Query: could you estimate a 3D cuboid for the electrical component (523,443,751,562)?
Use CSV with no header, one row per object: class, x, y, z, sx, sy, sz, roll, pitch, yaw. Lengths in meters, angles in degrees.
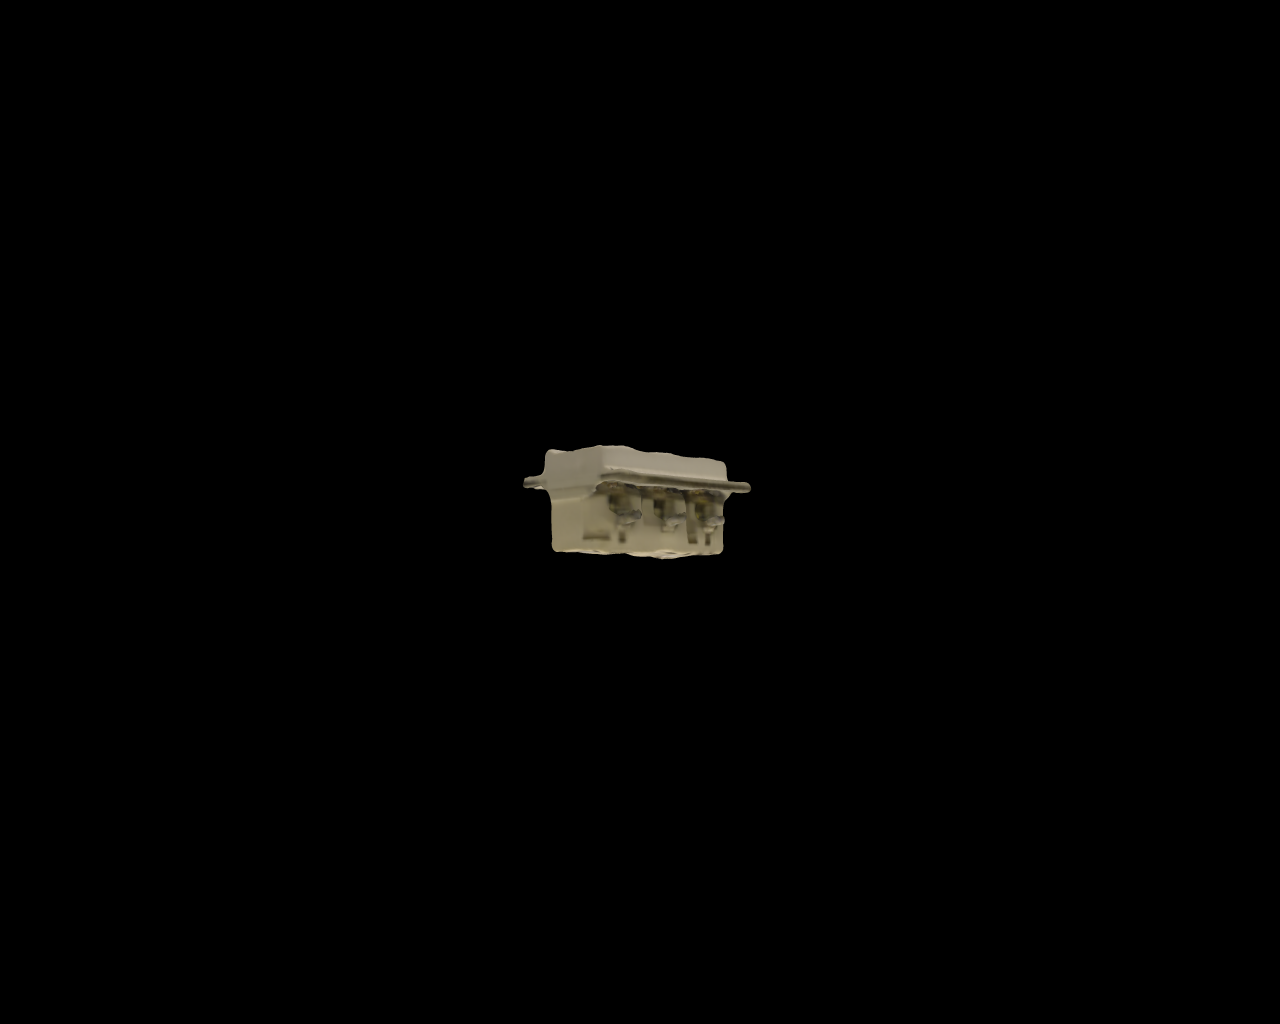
electrical component,0.001,-0.003,0.650,0.078,0.063,0.121,-4,-6,39
